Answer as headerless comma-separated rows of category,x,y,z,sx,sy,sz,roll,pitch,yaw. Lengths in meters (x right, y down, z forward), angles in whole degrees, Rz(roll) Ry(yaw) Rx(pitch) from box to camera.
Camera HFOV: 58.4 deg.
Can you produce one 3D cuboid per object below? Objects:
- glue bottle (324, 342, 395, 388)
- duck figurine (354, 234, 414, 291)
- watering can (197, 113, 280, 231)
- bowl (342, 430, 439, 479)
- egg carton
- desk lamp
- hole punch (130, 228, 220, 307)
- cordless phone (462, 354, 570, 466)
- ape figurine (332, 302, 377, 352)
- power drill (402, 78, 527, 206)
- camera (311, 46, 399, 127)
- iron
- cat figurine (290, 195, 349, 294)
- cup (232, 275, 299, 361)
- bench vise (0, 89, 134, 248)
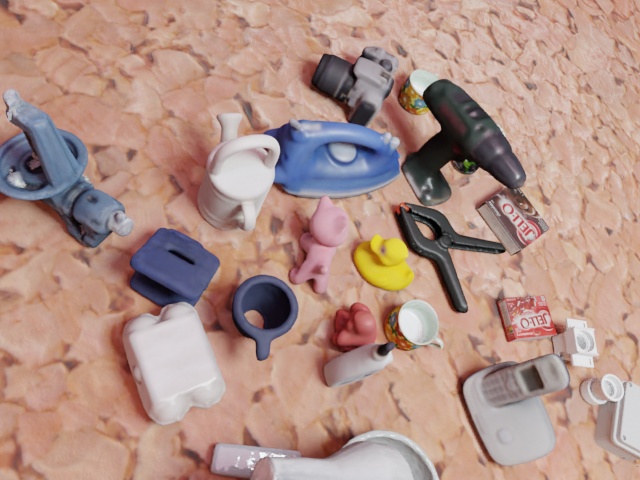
glue bottle,0.065,0.166,0.793,0.078,0.173,0.037,-9,70,-23
duck figurine,0.113,0.031,0.922,0.104,0.086,0.078,38,60,-1
watering can,-0.121,-0.103,0.835,0.101,0.193,0.173,-31,80,-28
bowl,0.075,0.346,0.772,0.168,0.074,0.167,8,65,-17
egg carton,-0.195,0.162,0.760,0.107,0.069,0.150,-19,75,-26
desk lamp,-0.019,0.299,0.679,0.203,0.213,0.118,11,63,-15
hole punch,-0.203,0.035,0.802,0.109,0.091,0.101,30,60,-5
cordless phone,0.304,0.246,0.838,0.094,0.185,0.147,-16,73,-25
ape figurine,0.056,0.129,0.854,0.078,0.092,0.076,-34,81,-29
power drill,0.230,-0.145,0.974,0.076,0.208,0.229,-21,75,-26
camera,0.064,-0.302,1.045,0.137,0.100,0.143,25,61,-8
iron,0.042,-0.149,0.945,0.259,0.141,0.118,0,67,-20
cat figurine,0.008,0.003,0.878,0.067,0.117,0.128,17,62,-12
cup,-0.085,0.118,0.805,0.092,0.095,0.118,7,65,-17
bench vise,-0.328,-0.095,0.741,0.208,0.219,0.121,20,62,-10
